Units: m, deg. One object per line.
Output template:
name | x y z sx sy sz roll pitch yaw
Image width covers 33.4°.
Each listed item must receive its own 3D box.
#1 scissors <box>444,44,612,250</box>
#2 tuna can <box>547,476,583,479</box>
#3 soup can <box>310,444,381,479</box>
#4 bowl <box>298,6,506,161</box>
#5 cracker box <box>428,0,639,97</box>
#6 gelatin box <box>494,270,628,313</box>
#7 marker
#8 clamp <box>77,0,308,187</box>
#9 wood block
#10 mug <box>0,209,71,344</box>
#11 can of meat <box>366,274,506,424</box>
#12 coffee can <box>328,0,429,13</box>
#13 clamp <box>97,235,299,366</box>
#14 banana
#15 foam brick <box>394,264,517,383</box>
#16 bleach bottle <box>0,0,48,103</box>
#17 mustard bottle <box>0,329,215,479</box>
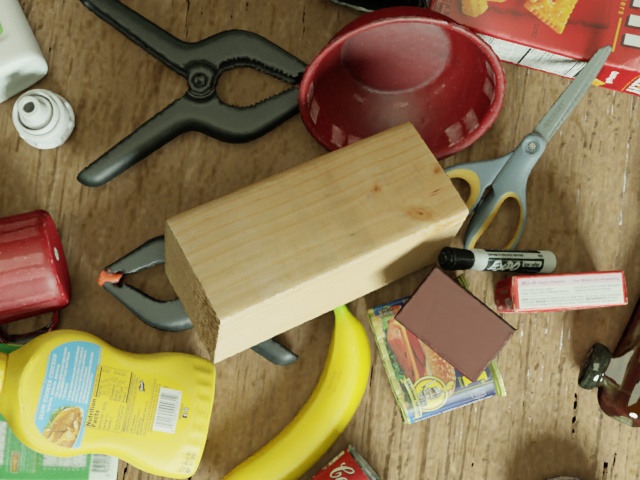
scissors | 0.150 -0.076 0.858 0.096 0.016 0.202 23 103 11
tuna can | 0.199 0.233 0.850 0.086 0.034 0.086 0 85 0
soup can | 0.007 0.219 0.835 0.102 0.068 0.068 -40 87 -3
bowl | 0.062 -0.129 0.841 0.162 0.162 0.055 -2 52 -1
cracker box | 0.202 -0.223 0.870 0.213 0.072 0.164 15 86 0
gelatin box | 0.189 0.042 0.847 0.089 0.073 0.030 -4 86 -1
marker | 0.140 0.016 0.842 0.120 0.020 0.020 2 84 -37
clamp | -0.104 -0.136 0.879 0.210 0.036 0.164 -8 85 -2
wood block | -0.006 0.000 0.806 0.205 0.091 0.090 -24 69 -18
mug | -0.243 0.034 0.845 0.081 0.093 0.117 -14 116 -6
can of meat | 0.091 0.088 0.852 0.084 0.057 0.102 -19 85 1
coffee can | 0.051 -0.258 0.830 0.103 0.103 0.140 14 87 1
clamp | -0.089 0.027 0.866 0.171 0.039 0.120 13 79 -6
banana | -0.012 0.138 0.855 0.069 0.037 0.198 30 88 -2
foam brick | 0.100 0.063 0.797 0.078 0.053 0.051 39 89 6
bleach bottle | -0.322 -0.229 0.874 0.102 0.068 0.251 -28 84 -4
mustard bottle | -0.181 0.120 0.817 0.191 0.058 0.096 15 75 -19
